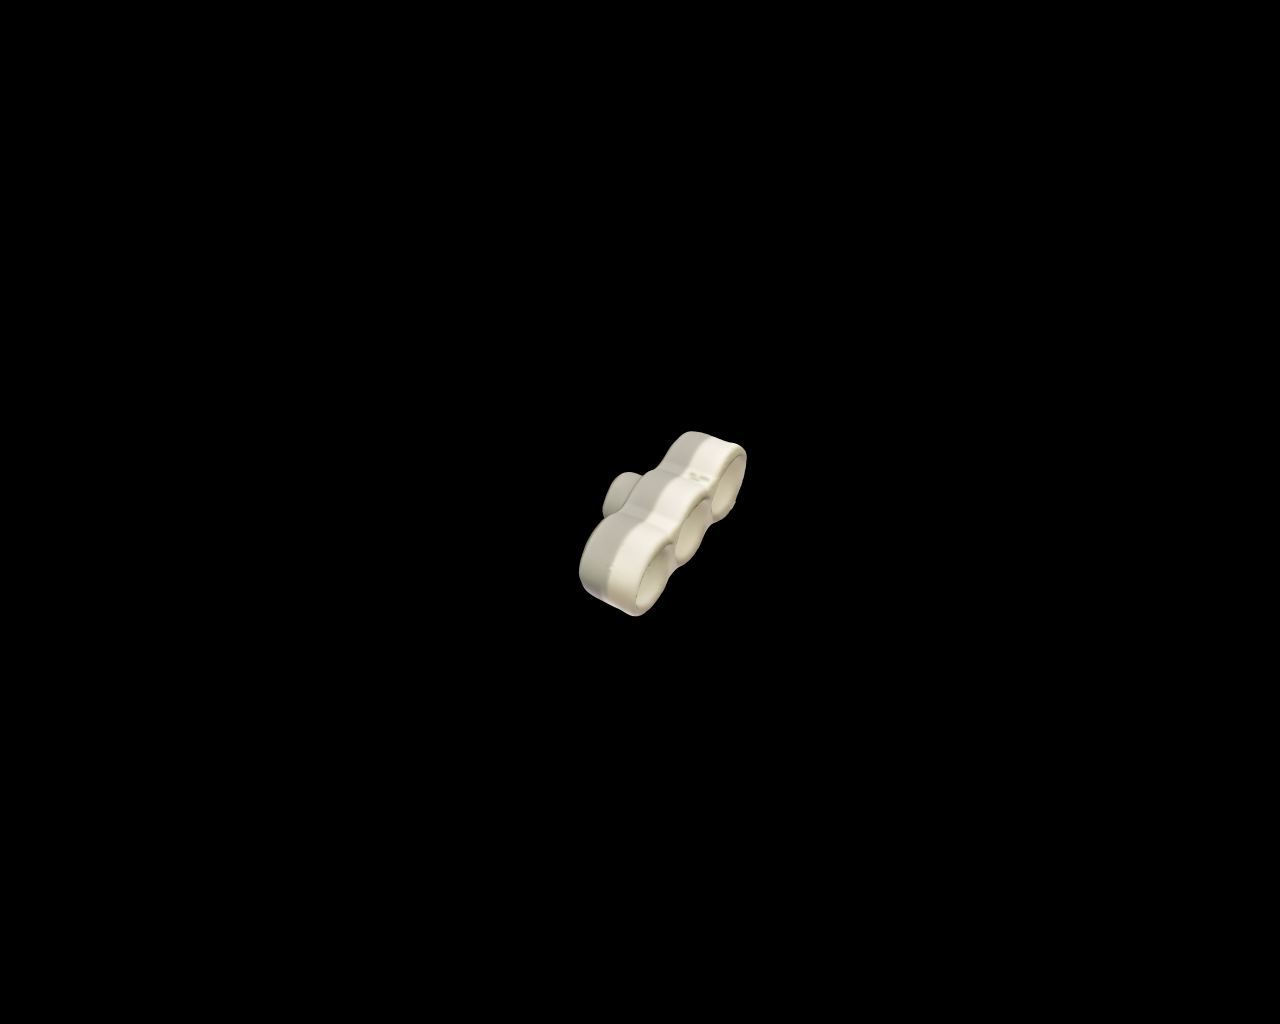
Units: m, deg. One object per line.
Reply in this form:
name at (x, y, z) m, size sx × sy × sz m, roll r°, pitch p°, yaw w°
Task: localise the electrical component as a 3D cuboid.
electrical component at (0.001, -0.003, 0.650) m, size 0.074 × 0.052 × 0.138 m, roll 24°, pitch 50°, yaw 22°
